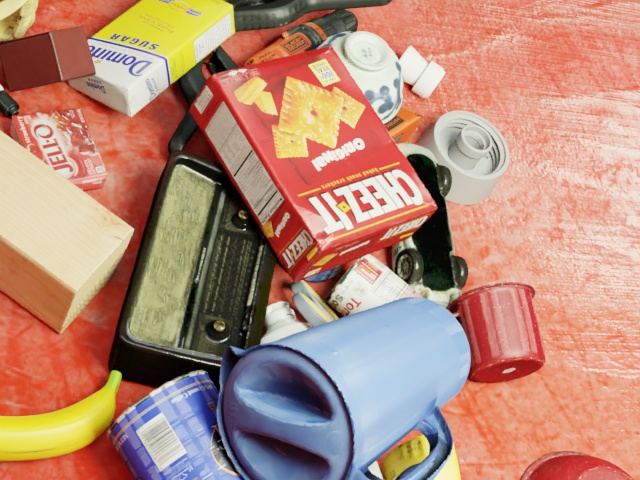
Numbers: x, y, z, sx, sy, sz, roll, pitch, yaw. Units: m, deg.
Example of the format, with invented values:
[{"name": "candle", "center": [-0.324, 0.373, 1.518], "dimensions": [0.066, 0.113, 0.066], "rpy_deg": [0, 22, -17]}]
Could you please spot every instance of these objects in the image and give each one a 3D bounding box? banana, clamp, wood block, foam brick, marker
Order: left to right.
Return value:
[{"name": "marker", "center": [-0.349, -0.171, 1.095], "dimensions": [0.121, 0.020, 0.020], "rpy_deg": [47, 53, 10]}, {"name": "wood block", "center": [-0.287, -0.022, 0.981], "dimensions": [0.206, 0.090, 0.090], "rpy_deg": [36, 52, 1]}, {"name": "banana", "center": [-0.259, 0.158, 0.912], "dimensions": [0.197, 0.037, 0.070], "rpy_deg": [-4, 43, -28]}, {"name": "foam brick", "center": [-0.278, -0.184, 1.082], "dimensions": [0.052, 0.078, 0.051], "rpy_deg": [-29, 111, -58]}, {"name": "clamp", "center": [-0.106, -0.147, 1.178], "dimensions": [0.120, 0.039, 0.171], "rpy_deg": [17, 55, -27]}, {"name": "clamp", "center": [-0.028, -0.285, 1.268], "dimensions": [0.209, 0.036, 0.165], "rpy_deg": [-28, 38, -30]}]

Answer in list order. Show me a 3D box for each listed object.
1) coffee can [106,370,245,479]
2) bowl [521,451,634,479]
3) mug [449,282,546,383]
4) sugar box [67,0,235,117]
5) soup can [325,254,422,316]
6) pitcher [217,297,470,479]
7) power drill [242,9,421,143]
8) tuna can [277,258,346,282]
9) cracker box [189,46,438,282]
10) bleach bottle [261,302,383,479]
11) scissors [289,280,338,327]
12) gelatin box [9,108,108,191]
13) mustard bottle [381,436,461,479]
[{"name": "coffee can", "center": [-0.103, 0.198, 0.911], "dimensions": [0.102, 0.103, 0.140], "rpy_deg": [-24, 71, -34]}, {"name": "bowl", "center": [0.277, 0.278, 1.060], "dimensions": [0.162, 0.055, 0.162], "rpy_deg": [11, 56, -17]}, {"name": "mug", "center": [0.176, 0.100, 1.114], "dimensions": [0.117, 0.093, 0.081], "rpy_deg": [-4, 65, -11]}, {"name": "sugar box", "center": [-0.182, -0.211, 1.154], "dimensions": [0.093, 0.048, 0.176], "rpy_deg": [27, 52, 23]}, {"name": "soup can", "center": [0.065, 0.068, 1.094], "dimensions": [0.102, 0.069, 0.068], "rpy_deg": [39, 52, 4]}, {"name": "pitcher", "center": [0.041, 0.132, 0.919], "dimensions": [0.242, 0.145, 0.149], "rpy_deg": [-17, 95, -55]}, {"name": "power drill", "center": [0.026, -0.178, 1.246], "dimensions": [0.188, 0.057, 0.184], "rpy_deg": [45, 56, 12]}, {"name": "tuna can", "center": [-0.007, 0.001, 1.126], "dimensions": [0.086, 0.034, 0.086], "rpy_deg": [11, 55, -17]}, {"name": "cracker box", "center": [-0.005, -0.083, 1.070], "dimensions": [0.163, 0.072, 0.214], "rpy_deg": [-20, 71, -37]}, {"name": "bleach bottle", "center": [-0.011, 0.173, 0.994], "dimensions": [0.102, 0.068, 0.251], "rpy_deg": [-2, 58, -33]}, {"name": "scissors", "center": [0.036, 0.114, 1.052], "dimensions": [0.016, 0.096, 0.202], "rpy_deg": [-44, 78, 7]}, {"name": "gelatin box", "center": [-0.263, -0.088, 1.072], "dimensions": [0.073, 0.030, 0.089], "rpy_deg": [-12, 64, -30]}, {"name": "mustard bottle", "center": [0.104, 0.279, 0.954], "dimensions": [0.058, 0.096, 0.191], "rpy_deg": [5, 57, -23]}]
